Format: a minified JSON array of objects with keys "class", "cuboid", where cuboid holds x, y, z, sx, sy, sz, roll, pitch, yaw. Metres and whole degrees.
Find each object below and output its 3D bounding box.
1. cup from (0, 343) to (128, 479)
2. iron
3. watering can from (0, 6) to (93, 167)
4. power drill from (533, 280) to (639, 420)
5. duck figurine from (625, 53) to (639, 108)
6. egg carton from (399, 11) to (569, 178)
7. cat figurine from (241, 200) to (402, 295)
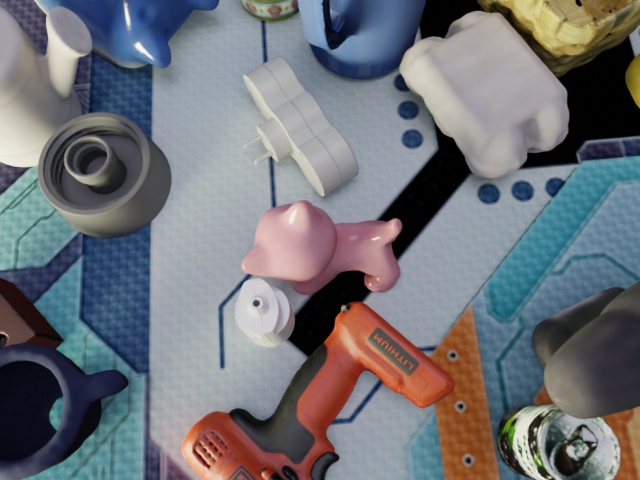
[{"class":"cup","cuboid":[-0.193,0.125,0.433,0.118,0.095,0.091,-18,73,-3]},{"class":"iron","cuboid":[-0.230,-0.274,0.535,0.258,0.141,0.119,31,76,11]},{"class":"watering can","cuboid":[-0.278,-0.149,0.470,0.173,0.194,0.101,-32,74,-8]},{"class":"power drill","cuboid":[0.223,0.059,0.380,0.229,0.208,0.075,-26,73,-6]},{"class":"duck figurine","cuboid":[0.336,-0.149,0.505,0.077,0.086,0.104,-41,76,-10]},{"class":"egg carton","cuboid":[0.148,-0.131,0.515,0.107,0.069,0.150,-32,74,-8]},{"class":"cat figurine","cuboid":[0.004,0.002,0.453,0.128,0.118,0.067,-6,72,0]}]
